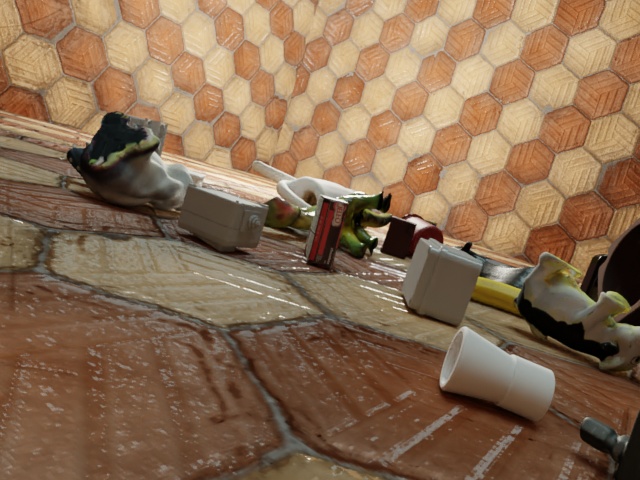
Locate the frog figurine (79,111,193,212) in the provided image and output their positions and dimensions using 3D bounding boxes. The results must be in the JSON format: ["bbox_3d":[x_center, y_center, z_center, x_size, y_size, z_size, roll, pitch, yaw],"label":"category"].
[{"bbox_3d":[-0.247,-0.081,0.715,0.138,0.125,0.156,10,-34,24],"label":"frog figurine"}]

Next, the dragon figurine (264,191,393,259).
[{"bbox_3d":[0.003,-0.049,0.975,0.243,0.122,0.410,10,4,13],"label":"dragon figurine"}]

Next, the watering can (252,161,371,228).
[{"bbox_3d":[-0.017,-0.108,1.253,0.223,0.103,0.353,12,21,-38],"label":"watering can"}]
